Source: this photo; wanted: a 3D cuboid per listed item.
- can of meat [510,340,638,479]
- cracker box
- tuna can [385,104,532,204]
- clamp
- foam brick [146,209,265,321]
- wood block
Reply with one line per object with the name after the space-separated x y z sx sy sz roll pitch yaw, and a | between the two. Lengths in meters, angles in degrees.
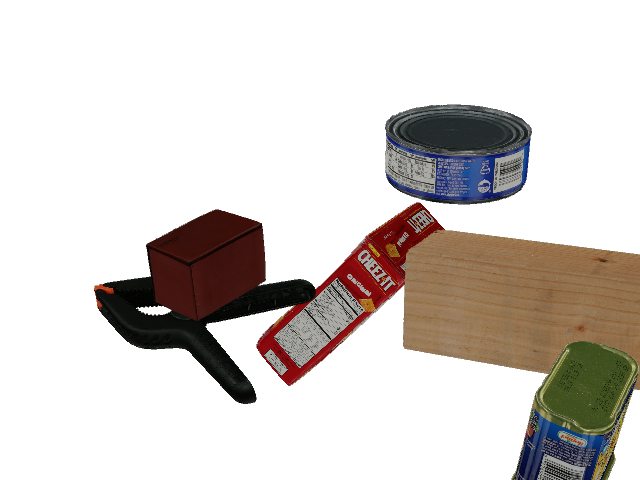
0.169 0.126 0.710 0.057 0.084 0.101 20 33 21 | can of meat
0.039 0.060 1.259 0.214 0.072 0.164 -45 -5 30 | cracker box
0.081 -0.052 0.634 0.086 0.034 0.086 0 25 0 | tuna can
-0.123 0.081 1.014 0.210 0.036 0.164 7 37 11 | clamp
-0.088 0.017 0.828 0.053 0.051 0.078 19 36 39 | foam brick
0.182 0.053 0.903 0.206 0.090 0.090 8 17 25 | wood block
